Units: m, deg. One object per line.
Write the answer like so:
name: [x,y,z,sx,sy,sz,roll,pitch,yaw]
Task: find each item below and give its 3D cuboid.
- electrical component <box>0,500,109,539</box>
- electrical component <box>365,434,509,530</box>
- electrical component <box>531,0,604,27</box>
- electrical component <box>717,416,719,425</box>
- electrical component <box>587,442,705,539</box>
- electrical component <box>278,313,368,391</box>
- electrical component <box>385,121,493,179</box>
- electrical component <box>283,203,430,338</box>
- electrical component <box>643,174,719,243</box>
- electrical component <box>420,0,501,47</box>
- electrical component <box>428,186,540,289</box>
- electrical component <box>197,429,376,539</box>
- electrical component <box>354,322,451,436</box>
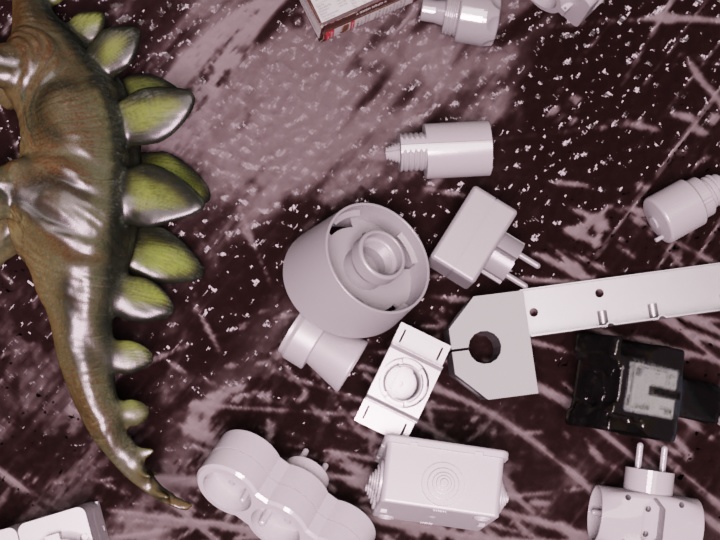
electrical component: [-0.257,0.234,0.781,0.150,0.061,0.089,-16,84,-4]
electrical component: [0.055,0.157,0.784,0.100,0.099,0.048,8,70,-1]
electrical component: [0.159,-0.245,0.861,0.089,0.050,0.055,44,83,4]
electrical component: [0.324,0.107,0.816,0.096,0.061,0.061,31,83,2]
electrical component: [0.217,0.171,0.814,0.077,0.043,0.079,8,83,-1]
electrical component: [-0.028,0.059,0.819,0.055,0.045,0.045,32,83,3]
electrical component: [0.060,-0.093,0.842,0.081,0.043,0.043,-3,83,-2]
electrical component: [0.000,0.000,0.811,0.099,0.064,0.099,15,60,-27]
electrical component: [0.260,-0.053,0.845,0.078,0.040,0.040,-28,85,-5]
electrical component: [0.079,-0.203,0.856,0.062,0.043,0.043,9,83,0]
electrical component: [0.102,-0.014,0.831,0.077,0.047,0.065,32,83,3]
electrical component: [-0.047,0.164,0.802,0.138,0.052,0.073,37,43,-3]
electrical component: [0.031,0.085,0.808,0.042,0.064,0.081,26,83,2]
